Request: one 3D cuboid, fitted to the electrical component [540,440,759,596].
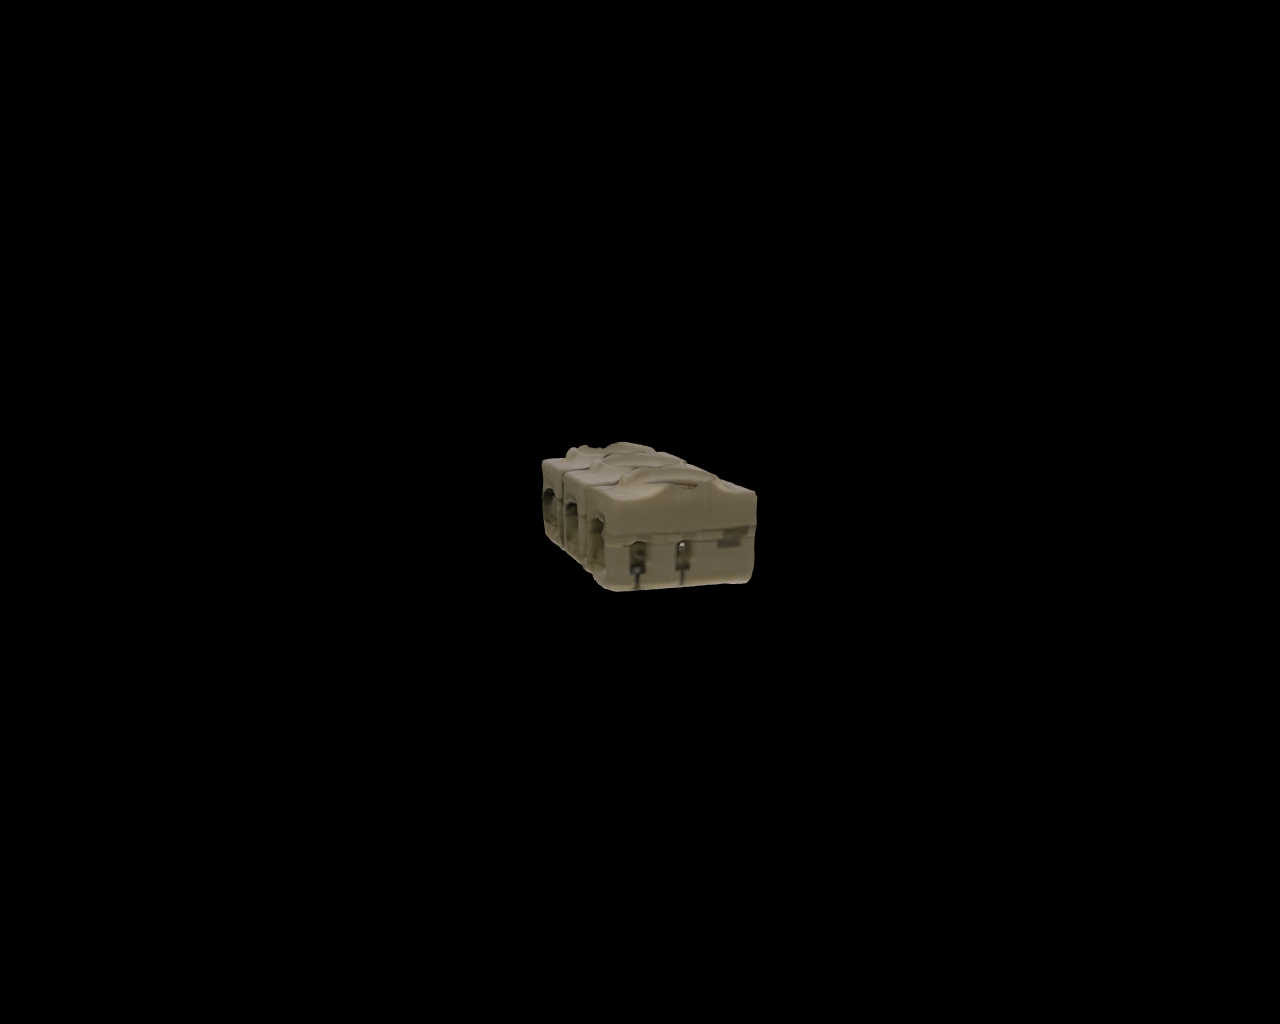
[{"bbox_3d":[0.001,-0.003,0.650,0.089,0.061,0.150,-4,13,-19],"label":"electrical component"}]
